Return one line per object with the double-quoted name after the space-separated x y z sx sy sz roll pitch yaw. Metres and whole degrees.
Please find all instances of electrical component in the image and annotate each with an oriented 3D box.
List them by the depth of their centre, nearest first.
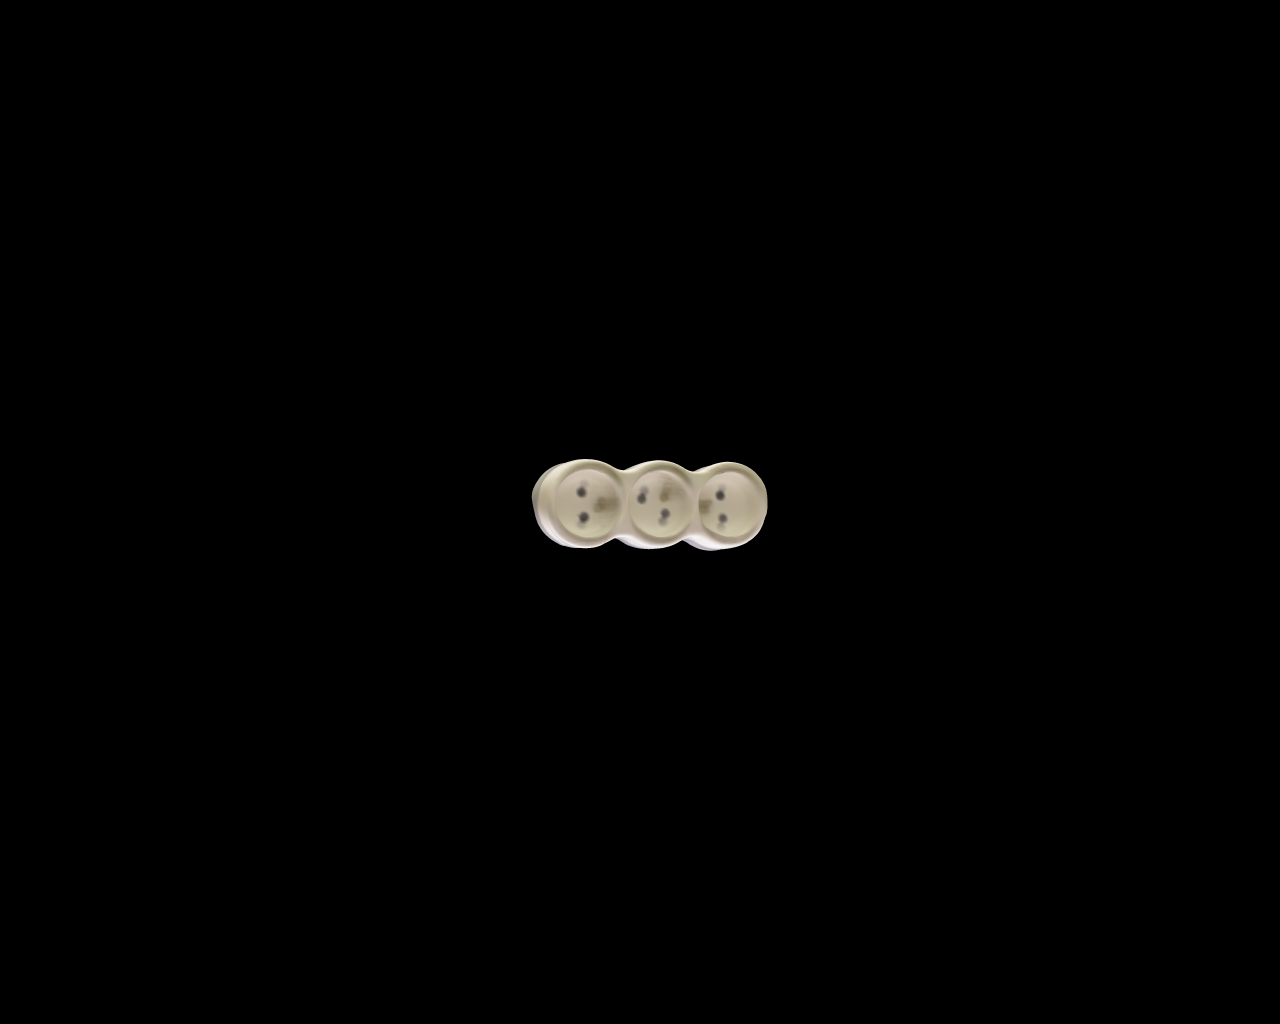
0.001 -0.003 0.650 0.138 0.052 0.073 1 -3 -20 "electrical component"
